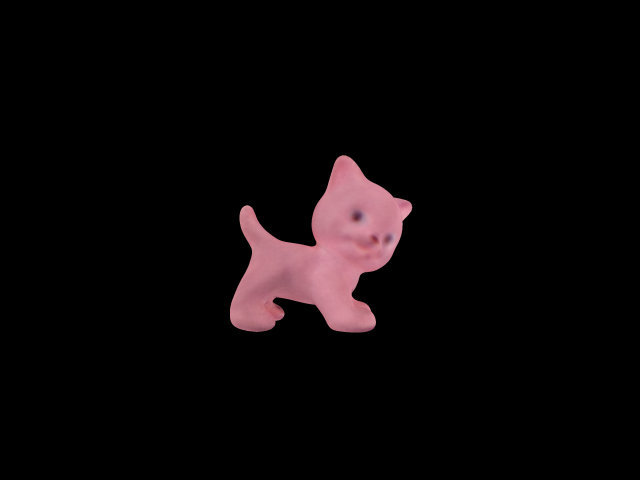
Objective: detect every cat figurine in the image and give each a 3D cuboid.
[{"bbox_3d":[0.004,0.001,0.400,0.128,0.118,0.067,0,0,0],"label":"cat figurine"}]
